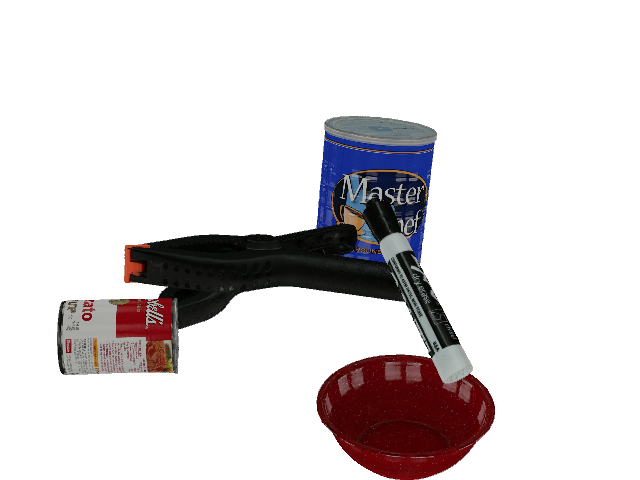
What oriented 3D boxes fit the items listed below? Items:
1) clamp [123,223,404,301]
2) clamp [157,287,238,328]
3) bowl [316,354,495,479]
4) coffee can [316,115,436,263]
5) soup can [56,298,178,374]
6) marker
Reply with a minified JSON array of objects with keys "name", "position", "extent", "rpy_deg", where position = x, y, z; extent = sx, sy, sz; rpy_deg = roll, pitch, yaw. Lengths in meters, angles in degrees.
[{"name":"clamp","position":[-0.036,0.017,0.787],"extent":[0.209,0.036,0.165],"rpy_deg":[-2,13,-23]},{"name":"clamp","position":[-0.108,0.050,1.155],"extent":[0.120,0.039,0.171],"rpy_deg":[-5,26,35]},{"name":"bowl","position":[0.077,0.169,0.979],"extent":[0.162,0.055,0.162],"rpy_deg":[0,27,0]},{"name":"coffee can","position":[0.049,-0.037,0.988],"extent":[0.103,0.140,0.103],"rpy_deg":[5,16,-2]},{"name":"soup can","position":[-0.179,0.086,0.952],"extent":[0.102,0.068,0.068],"rpy_deg":[-1,0,-5]},{"name":"marker","position":[0.054,0.026,0.620],"extent":[0.020,0.121,0.020],"rpy_deg":[-20,-26,-10]}]
